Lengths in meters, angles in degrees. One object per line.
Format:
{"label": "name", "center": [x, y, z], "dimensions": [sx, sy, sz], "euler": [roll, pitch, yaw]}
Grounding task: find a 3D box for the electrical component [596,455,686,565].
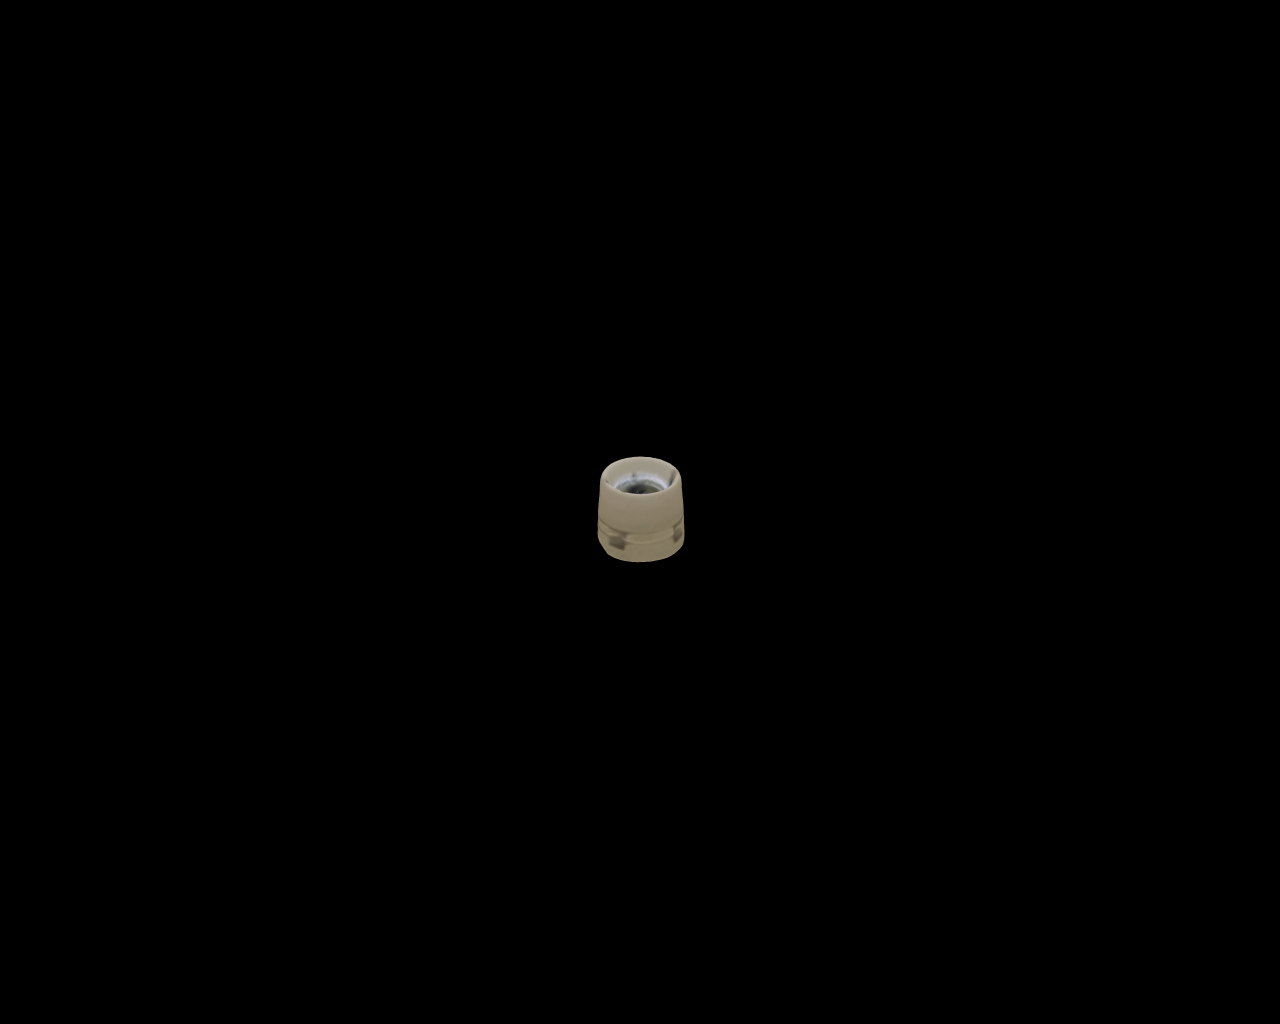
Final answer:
{"label": "electrical component", "center": [0.001, -0.003, 0.650], "dimensions": [0.055, 0.047, 0.055], "euler": [0, 32, 0]}
